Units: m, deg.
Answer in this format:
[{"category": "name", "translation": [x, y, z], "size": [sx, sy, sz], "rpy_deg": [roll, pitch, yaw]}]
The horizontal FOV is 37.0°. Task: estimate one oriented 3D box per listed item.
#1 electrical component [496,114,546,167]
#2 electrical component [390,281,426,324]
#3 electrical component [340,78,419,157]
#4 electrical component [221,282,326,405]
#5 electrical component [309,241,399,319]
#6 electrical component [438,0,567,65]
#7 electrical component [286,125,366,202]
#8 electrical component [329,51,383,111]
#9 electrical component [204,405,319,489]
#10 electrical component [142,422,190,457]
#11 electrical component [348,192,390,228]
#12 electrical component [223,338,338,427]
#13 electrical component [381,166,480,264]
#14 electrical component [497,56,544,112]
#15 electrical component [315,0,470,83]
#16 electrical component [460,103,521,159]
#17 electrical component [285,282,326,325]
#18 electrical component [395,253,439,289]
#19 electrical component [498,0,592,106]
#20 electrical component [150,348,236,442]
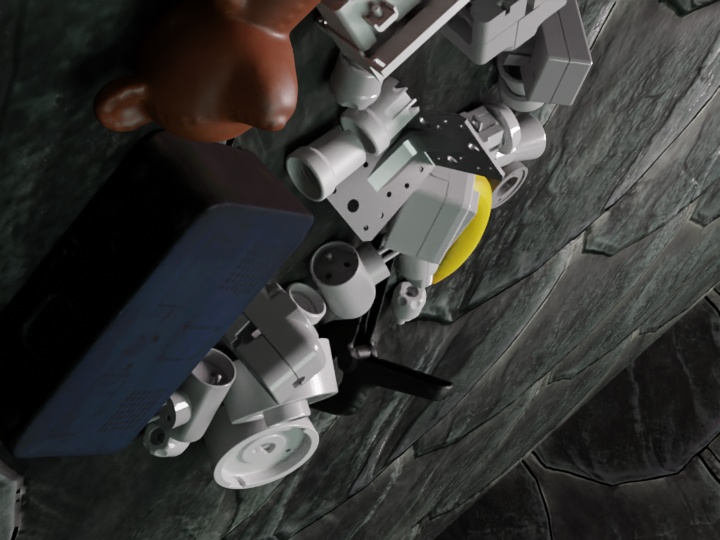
[{"category": "electrical component", "translation": [0.134, -0.115, 0.994], "size": [0.065, 0.044, 0.044], "rpy_deg": [-23, 152, -32]}, {"category": "electrical component", "translation": [0.049, 0.038, 1.145], "size": [0.035, 0.035, 0.061], "rpy_deg": [-32, 159, -27]}, {"category": "electrical component", "translation": [0.015, -0.112, 0.781], "size": [0.046, 0.040, 0.040], "rpy_deg": [-44, 160, -13]}, {"category": "electrical component", "translation": [-0.073, 0.051, 0.855], "size": [0.059, 0.095, 0.053], "rpy_deg": [-39, 159, -10]}, {"category": "electrical component", "translation": [0.000, 0.000, 0.951], "size": [0.079, 0.043, 0.077], "rpy_deg": [-33, 155, -4]}, {"category": "electrical component", "translation": [0.102, -0.194, 0.764], "size": [0.089, 0.050, 0.055], "rpy_deg": [-38, 159, -15]}, {"category": "electrical component", "translation": [-0.024, -0.078, 0.776], "size": [0.046, 0.040, 0.040], "rpy_deg": [-39, 160, -25]}, {"category": "electrical component", "translation": [0.002, -0.138, 0.712], "size": [0.035, 0.035, 0.061], "rpy_deg": [-26, 151, -39]}, {"category": "electrical component", "translation": [-0.101, 0.159, 1.055], "size": [0.108, 0.060, 0.108], "rpy_deg": [-19, 146, -13]}, {"category": "electrical component", "translation": [-0.168, 0.150, 0.963], "size": [0.035, 0.035, 0.061], "rpy_deg": [-45, 162, 4]}, {"category": "electrical component", "translation": [0.016, -0.068, 0.865], "size": [0.078, 0.040, 0.040], "rpy_deg": [-48, 159, 10]}, {"category": "electrical component", "translation": [-0.071, 0.106, 0.957], "size": [0.108, 0.060, 0.108], "rpy_deg": [-16, 170, -3]}, {"category": "electrical component", "translation": [0.060, -0.052, 0.915], "size": [0.096, 0.061, 0.061], "rpy_deg": [115, -8, -49]}, {"category": "electrical component", "translation": [0.138, -0.162, 0.900], "size": [0.045, 0.045, 0.055], "rpy_deg": [-42, 160, -5]}, {"category": "electrical component", "translation": [0.032, -0.180, 0.637], "size": [0.121, 0.078, 0.063], "rpy_deg": [-43, 137, -2]}, {"category": "electrical component", "translation": [0.105, -0.115, 0.933], "size": [0.055, 0.048, 0.066], "rpy_deg": [-28, 156, -18]}, {"category": "electrical component", "translation": [-0.059, 0.040, 0.944], "size": [0.046, 0.040, 0.040], "rpy_deg": [-49, 160, 30]}, {"category": "electrical component", "translation": [0.056, -0.014, 1.043], "size": [0.043, 0.043, 0.081], "rpy_deg": [-37, 159, -16]}, {"category": "electrical component", "translation": [0.130, -0.176, 0.832], "size": [0.076, 0.083, 0.047], "rpy_deg": [4, 143, -11]}, {"category": "electrical component", "translation": [-0.151, 0.111, 0.905], "size": [0.079, 0.043, 0.077], "rpy_deg": [-18, 148, -47]}]
